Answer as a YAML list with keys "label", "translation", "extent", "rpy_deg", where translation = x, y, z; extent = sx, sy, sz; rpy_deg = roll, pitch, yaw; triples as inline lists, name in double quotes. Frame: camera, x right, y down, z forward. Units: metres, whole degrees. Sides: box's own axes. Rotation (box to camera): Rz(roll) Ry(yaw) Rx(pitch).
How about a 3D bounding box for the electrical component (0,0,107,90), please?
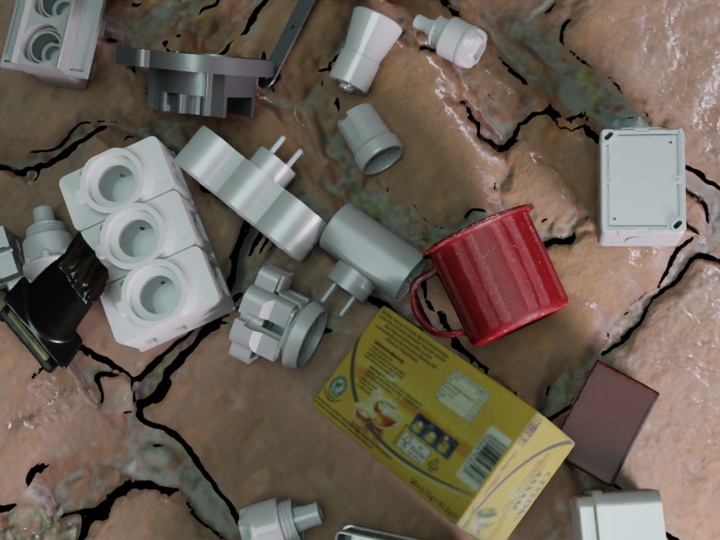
- label: "electrical component"
  translation: [-0.254, -0.223, 0.929]
  extent: [0.079, 0.063, 0.121]
  rpy_deg: [9, 81, 11]

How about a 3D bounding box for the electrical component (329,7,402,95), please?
- label: "electrical component"
  translation: [0.002, -0.178, 0.891]
  extent: [0.044, 0.044, 0.065]
  rpy_deg: [25, 89, 13]

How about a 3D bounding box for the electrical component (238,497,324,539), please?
- label: "electrical component"
  translation: [-0.060, 0.196, 0.830]
  extent: [0.062, 0.043, 0.043]
  rpy_deg: [-18, 77, 4]

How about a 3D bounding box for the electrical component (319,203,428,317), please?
- label: "electrical component"
  translation: [0.000, 0.000, 0.856]
  extent: [0.077, 0.043, 0.079]
  rpy_deg: [36, 87, 13]

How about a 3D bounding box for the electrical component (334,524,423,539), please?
- label: "electrical component"
  translation: [0.027, 0.254, 0.798]
  extent: [0.109, 0.056, 0.108]
  rpy_deg: [9, 81, 11]

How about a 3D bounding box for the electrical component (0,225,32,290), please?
- label: "electrical component"
  translation: [-0.315, -0.004, 0.908]
  extent: [0.055, 0.048, 0.066]
  rpy_deg: [-22, 77, -3]

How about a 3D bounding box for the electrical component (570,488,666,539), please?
- label: "electrical component"
  translation: [0.186, 0.214, 0.769]
  extent: [0.057, 0.078, 0.113]
  rpy_deg: [-5, 79, 6]

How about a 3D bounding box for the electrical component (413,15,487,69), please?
- label: "electrical component"
  translation: [0.072, -0.192, 0.885]
  extent: [0.061, 0.035, 0.035]
  rpy_deg: [30, 86, 16]

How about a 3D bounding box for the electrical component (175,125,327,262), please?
- label: "electrical component"
  translation: [-0.078, -0.076, 0.878]
  extent: [0.138, 0.052, 0.073]
  rpy_deg: [39, 87, 14]

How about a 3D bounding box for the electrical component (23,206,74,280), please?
- label: "electrical component"
  translation: [-0.262, -0.023, 0.904]
  extent: [0.048, 0.048, 0.062]
  rpy_deg: [-17, 69, 6]

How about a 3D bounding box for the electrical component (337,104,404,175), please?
- label: "electrical component"
  translation: [0.007, -0.107, 0.878]
  extent: [0.040, 0.040, 0.046]
  rpy_deg: [-32, 71, 2]

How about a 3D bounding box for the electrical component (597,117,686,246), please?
- label: "electrical component"
  translation: [0.214, -0.068, 0.825]
  extent: [0.062, 0.061, 0.096]
  rpy_deg: [0, 80, 10]

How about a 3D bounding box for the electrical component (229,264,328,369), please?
- label: "electrical component"
  translation: [-0.062, 0.043, 0.850]
  extent: [0.057, 0.058, 0.078]
  rpy_deg: [25, 103, 13]

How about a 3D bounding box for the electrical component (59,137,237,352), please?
- label: "electrical component"
  translation: [-0.175, -0.021, 0.879]
  extent: [0.089, 0.061, 0.150]
  rpy_deg: [-24, 77, 4]
